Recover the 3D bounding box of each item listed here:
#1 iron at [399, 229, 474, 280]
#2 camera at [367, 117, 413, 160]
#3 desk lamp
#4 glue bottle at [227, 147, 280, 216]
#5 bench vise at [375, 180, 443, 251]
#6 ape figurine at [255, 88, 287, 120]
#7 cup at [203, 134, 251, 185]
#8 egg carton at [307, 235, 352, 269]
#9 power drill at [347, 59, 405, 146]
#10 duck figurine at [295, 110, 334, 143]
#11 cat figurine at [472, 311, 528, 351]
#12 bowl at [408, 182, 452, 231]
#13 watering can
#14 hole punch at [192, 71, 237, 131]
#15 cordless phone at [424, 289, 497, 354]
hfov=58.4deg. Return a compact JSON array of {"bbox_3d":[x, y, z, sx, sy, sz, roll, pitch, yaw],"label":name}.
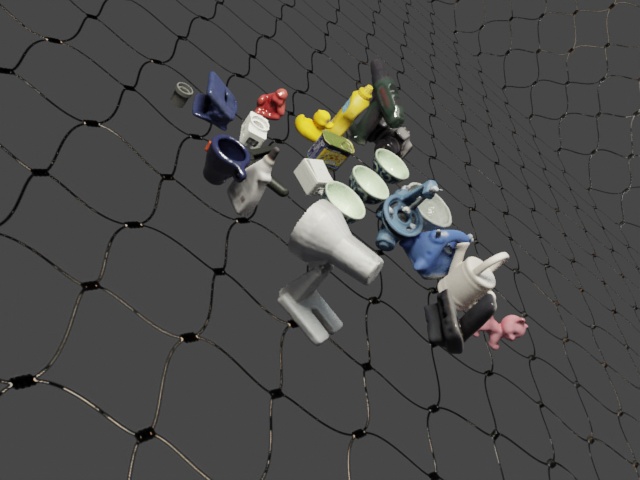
[{"bbox_3d":[0.335,0.019,1.525,0.259,0.141,0.118,0,53,-44],"label":"iron"},{"bbox_3d":[0.214,-0.312,1.791,0.143,0.100,0.137,45,35,2],"label":"camera"},{"bbox_3d":[0.012,0.057,1.102,0.203,0.213,0.118,49,35,9],"label":"desk lamp"},{"bbox_3d":[-0.132,-0.130,1.194,0.037,0.173,0.078,1,52,-44],"label":"glue bottle"},{"bbox_3d":[0.218,-0.098,1.464,0.122,0.219,0.207,23,39,-26],"label":"bench vise"},{"bbox_3d":[-0.121,-0.366,1.526,0.078,0.092,0.076,46,35,5],"label":"ape figurine"},{"bbox_3d":[-0.201,-0.152,1.217,0.092,0.094,0.117,-5,57,-47],"label":"cup"},{"bbox_3d":[0.012,0.005,1.284,0.107,0.069,0.151,51,35,11],"label":"egg carton"},{"bbox_3d":[0.159,-0.403,1.738,0.076,0.208,0.229,2,52,-44],"label":"power drill"},{"bbox_3d":[-0.011,-0.328,1.598,0.105,0.086,0.077,25,38,-23],"label":"duck figurine"},{"bbox_3d":[0.467,0.219,1.465,0.128,0.117,0.067,33,36,-14],"label":"cat figurine"},{"bbox_3d":[0.295,-0.082,1.651,0.168,0.074,0.167,26,38,-22],"label":"bowl"},{"bbox_3d":[0.397,0.086,1.469,0.173,0.193,0.101,47,35,6],"label":"watering can"},{"bbox_3d":[-0.242,-0.335,1.374,0.101,0.091,0.108,23,39,-26],"label":"hole punch"},{"bbox_3d":[0.338,0.164,1.336,0.094,0.184,0.147,23,39,-26],"label":"cordless phone"}]
